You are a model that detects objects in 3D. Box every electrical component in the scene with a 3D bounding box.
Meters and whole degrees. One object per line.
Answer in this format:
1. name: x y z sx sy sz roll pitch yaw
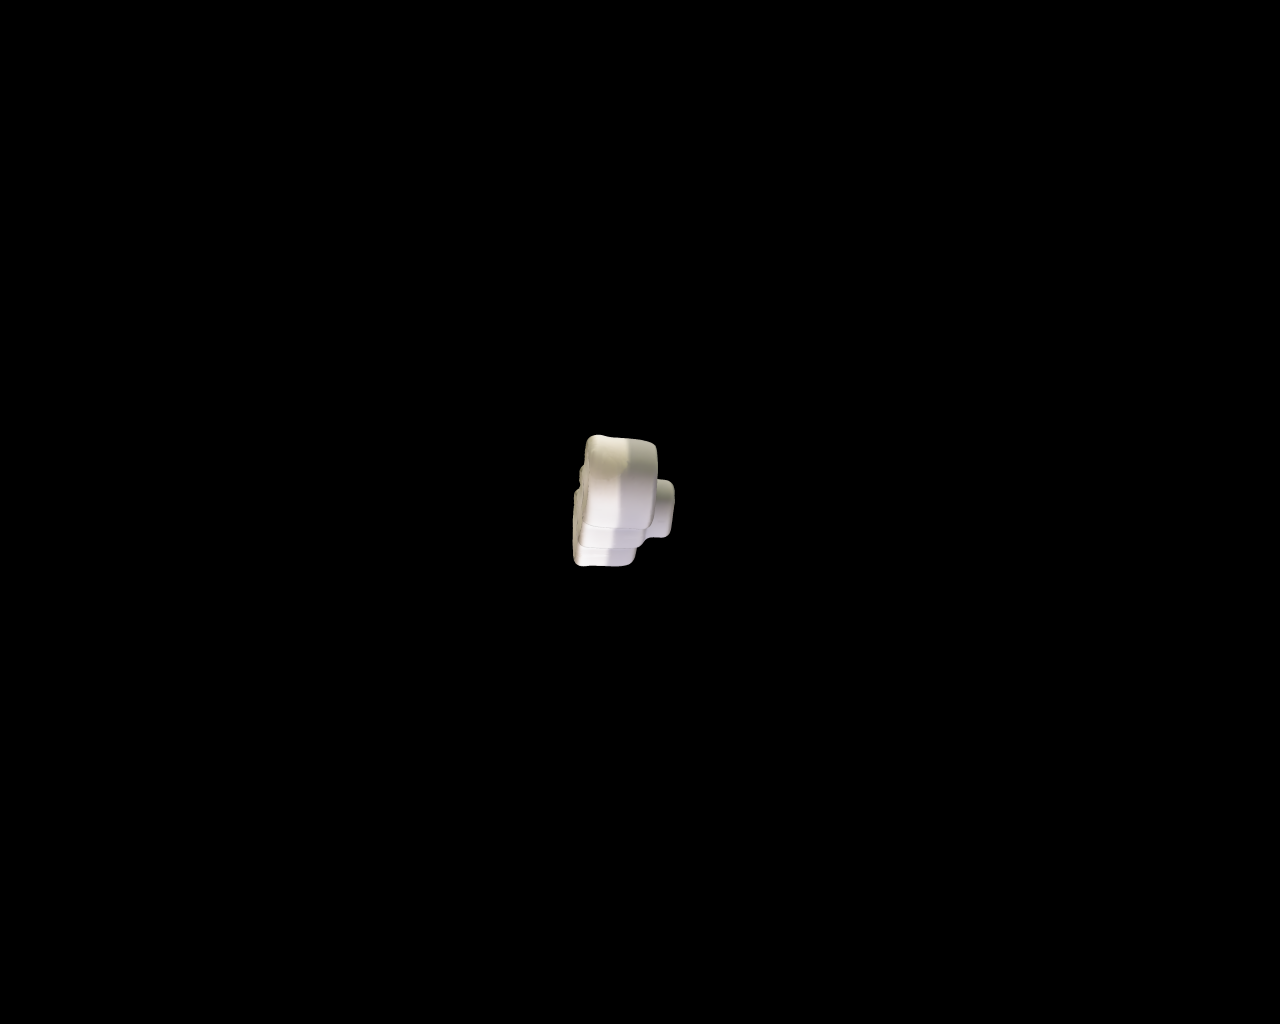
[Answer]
1. electrical component: 0.001 -0.003 0.650 0.074 0.052 0.138 2 -18 -7
